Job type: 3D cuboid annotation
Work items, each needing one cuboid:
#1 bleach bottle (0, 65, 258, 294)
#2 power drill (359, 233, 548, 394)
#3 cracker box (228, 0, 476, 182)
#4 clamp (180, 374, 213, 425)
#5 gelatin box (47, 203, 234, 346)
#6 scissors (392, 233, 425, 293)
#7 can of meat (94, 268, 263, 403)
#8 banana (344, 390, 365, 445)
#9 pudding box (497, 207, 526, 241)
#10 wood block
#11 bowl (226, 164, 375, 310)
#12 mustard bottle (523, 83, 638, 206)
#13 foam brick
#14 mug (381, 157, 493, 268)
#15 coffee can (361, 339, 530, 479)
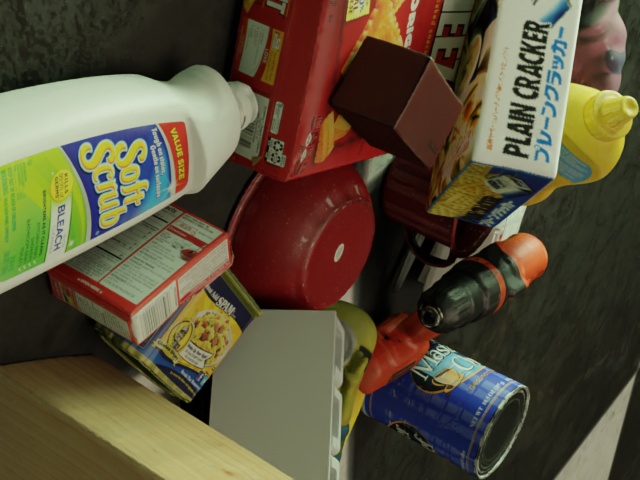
[{"bbox_3d":[-0.121,-0.051,0.589,0.250,0.068,0.103,-32,139,-48],"label":"bleach bottle"},{"bbox_3d":[0.101,0.071,0.955,0.184,0.057,0.188,-22,168,-49],"label":"power drill"},{"bbox_3d":[0.030,-0.140,0.753,0.213,0.072,0.164,-20,130,-52],"label":"cracker box"},{"bbox_3d":[-0.095,0.194,0.810,0.210,0.036,0.164,82,18,-52],"label":"clamp"},{"bbox_3d":[-0.108,0.015,0.649,0.089,0.073,0.030,-43,146,-35],"label":"gelatin box"},{"bbox_3d":[0.125,-0.046,1.043,0.096,0.016,0.202,-9,120,-56],"label":"scissors"},{"bbox_3d":[-0.095,0.054,0.719,0.084,0.058,0.102,-54,149,-14],"label":"can of meat"},{"bbox_3d":[-0.001,0.215,1.029,0.069,0.037,0.198,-31,142,-72],"label":"banana"},{"bbox_3d":[0.175,0.005,1.144,0.089,0.039,0.113,-20,131,-52],"label":"pudding box"},{"bbox_3d":[-0.103,0.154,0.630,0.090,0.206,0.091,1,111,-59],"label":"wood block"},{"bbox_3d":[-0.005,0.001,0.826,0.161,0.055,0.162,-38,141,-39],"label":"bowl"},{"bbox_3d":[0.204,-0.088,0.923,0.058,0.096,0.192,-50,-169,-23],"label":"mustard bottle"},{"bbox_3d":[0.051,-0.089,0.699,0.053,0.051,0.078,-61,152,-5],"label":"foam brick"},{"bbox_3d":[0.107,-0.031,0.957,0.093,0.082,0.117,-28,135,-47],"label":"mug"},{"bbox_3d":[0.125,0.163,1.080,0.102,0.140,0.103,-39,142,-38],"label":"coffee can"}]
